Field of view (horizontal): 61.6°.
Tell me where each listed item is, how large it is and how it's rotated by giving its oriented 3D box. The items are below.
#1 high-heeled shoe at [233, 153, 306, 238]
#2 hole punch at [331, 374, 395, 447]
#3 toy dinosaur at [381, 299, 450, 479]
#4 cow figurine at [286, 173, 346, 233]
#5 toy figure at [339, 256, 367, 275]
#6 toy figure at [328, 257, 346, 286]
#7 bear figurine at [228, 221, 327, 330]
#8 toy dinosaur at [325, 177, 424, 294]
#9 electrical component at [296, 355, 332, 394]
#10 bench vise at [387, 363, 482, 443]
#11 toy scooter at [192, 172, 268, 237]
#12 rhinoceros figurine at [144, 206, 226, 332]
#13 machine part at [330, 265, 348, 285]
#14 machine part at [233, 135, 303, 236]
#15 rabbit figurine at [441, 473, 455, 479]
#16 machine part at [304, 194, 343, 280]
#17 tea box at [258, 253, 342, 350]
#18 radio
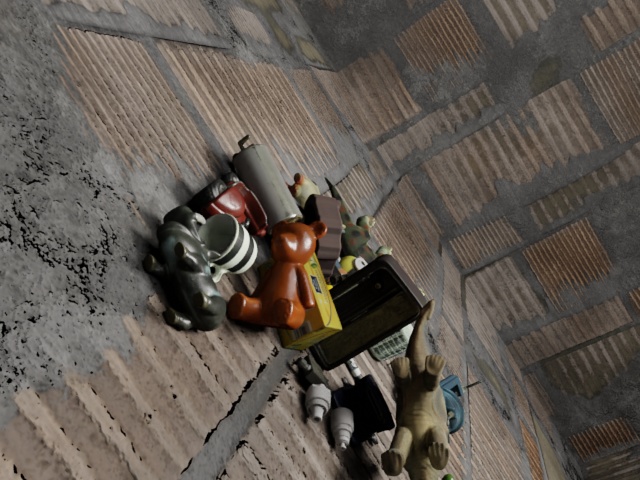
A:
[{"bbox_3d":[-0.112,-0.077,1.107,0.145,0.086,0.249,30,32,-41],"label":"high-heeled shoe"},{"bbox_3d":[0.091,0.314,1.015,0.142,0.092,0.115,61,16,16],"label":"hole punch"},{"bbox_3d":[0.175,0.336,0.925,0.198,0.105,0.471,22,73,-72],"label":"toy dinosaur"},{"bbox_3d":[-0.013,-0.061,1.314,0.127,0.085,0.195,10,51,-57],"label":"cow figurine"},{"bbox_3d":[0.097,0.123,1.312,0.082,0.089,0.180,-171,-122,-79],"label":"toy figure"},{"bbox_3d":[0.042,0.102,1.246,0.154,0.058,0.064,63,13,24],"label":"toy figure"},{"bbox_3d":[-0.061,0.048,0.897,0.131,0.120,0.195,36,62,-64],"label":"bear figurine"},{"bbox_3d":[0.102,0.025,1.427,0.404,0.131,0.192,50,20,-6],"label":"toy dinosaur"},{"bbox_3d":[-0.012,0.233,0.951,0.094,0.021,0.063,50,4,-22],"label":"electrical component"},{"bbox_3d":[0.293,0.380,1.325,0.240,0.129,0.223,-7,75,-50],"label":"bench vise"},{"bbox_3d":[-0.152,-0.051,0.971,0.135,0.075,0.184,56,15,-9],"label":"toy scooter"},{"bbox_3d":[-0.183,0.036,0.766,0.112,0.073,0.190,16,47,-61],"label":"rhinoceros figurine"},{"bbox_3d":[0.006,0.043,1.214,0.084,0.039,0.139,-21,63,-46],"label":"machine part"},{"bbox_3d":[-0.104,-0.099,1.058,0.243,0.079,0.079,61,19,13],"label":"machine part"},{"bbox_3d":[0.246,0.553,1.052,0.170,0.121,0.159,65,2,-49],"label":"rabbit figurine"},{"bbox_3d":[-0.002,-0.003,1.110,0.056,0.179,0.179,7,43,-16],"label":"machine part"},{"bbox_3d":[-0.038,0.104,0.986,0.068,0.098,0.170,27,39,-56],"label":"tea box"},{"bbox_3d":[0.074,0.134,1.020,0.131,0.229,0.073,56,15,3],"label":"radio"}]
